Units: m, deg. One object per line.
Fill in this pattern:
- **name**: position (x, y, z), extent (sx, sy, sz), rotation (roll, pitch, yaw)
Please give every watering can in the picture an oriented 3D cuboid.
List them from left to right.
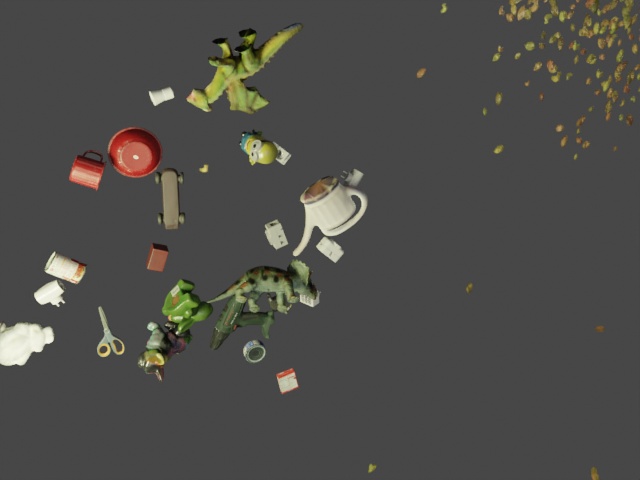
- **watering can**: position (0.006, -0.094, 1.872), extent (0.347, 0.106, 0.221), rotation (-33, 119, 4)

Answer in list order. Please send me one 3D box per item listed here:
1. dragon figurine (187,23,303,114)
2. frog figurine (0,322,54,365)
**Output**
- **dragon figurine**: position (-0.223, -0.517, 1.619), extent (0.412, 0.125, 0.237), rotation (-21, 135, -13)
- **frog figurine**: position (-0.931, 0.326, 1.621), extent (0.159, 0.123, 0.137), rotation (5, 90, -13)
